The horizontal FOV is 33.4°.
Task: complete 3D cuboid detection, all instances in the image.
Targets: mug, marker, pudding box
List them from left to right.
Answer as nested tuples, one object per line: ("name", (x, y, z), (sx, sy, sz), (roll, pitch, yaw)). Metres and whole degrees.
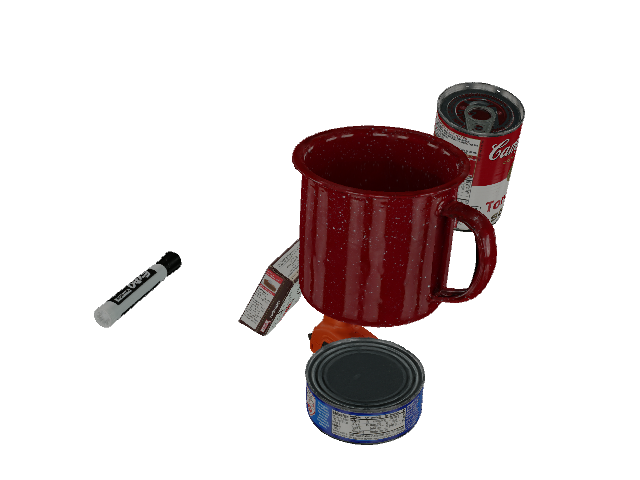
("marker", (-0.162, 0.042, 0.967), (0.020, 0.020, 0.121), (0, 25, 28))
("pudding box", (-0.042, 0.050, 1.248), (0.039, 0.090, 0.113), (32, 30, 6))
("mug", (0.040, -0.004, 0.565), (0.117, 0.081, 0.093), (19, 31, 29))

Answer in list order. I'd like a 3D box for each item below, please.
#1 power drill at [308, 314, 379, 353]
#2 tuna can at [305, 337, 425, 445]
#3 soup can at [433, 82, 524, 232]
("power drill", (0.049, 0.045, 1.074), (0.057, 0.188, 0.185), (-7, 22, -33))
("tuna can", (0.032, 0.108, 0.770), (0.086, 0.034, 0.086), (0, 31, 0))
("soup can", (0.120, -0.065, 0.854), (0.068, 0.102, 0.068), (2, 42, -2))
